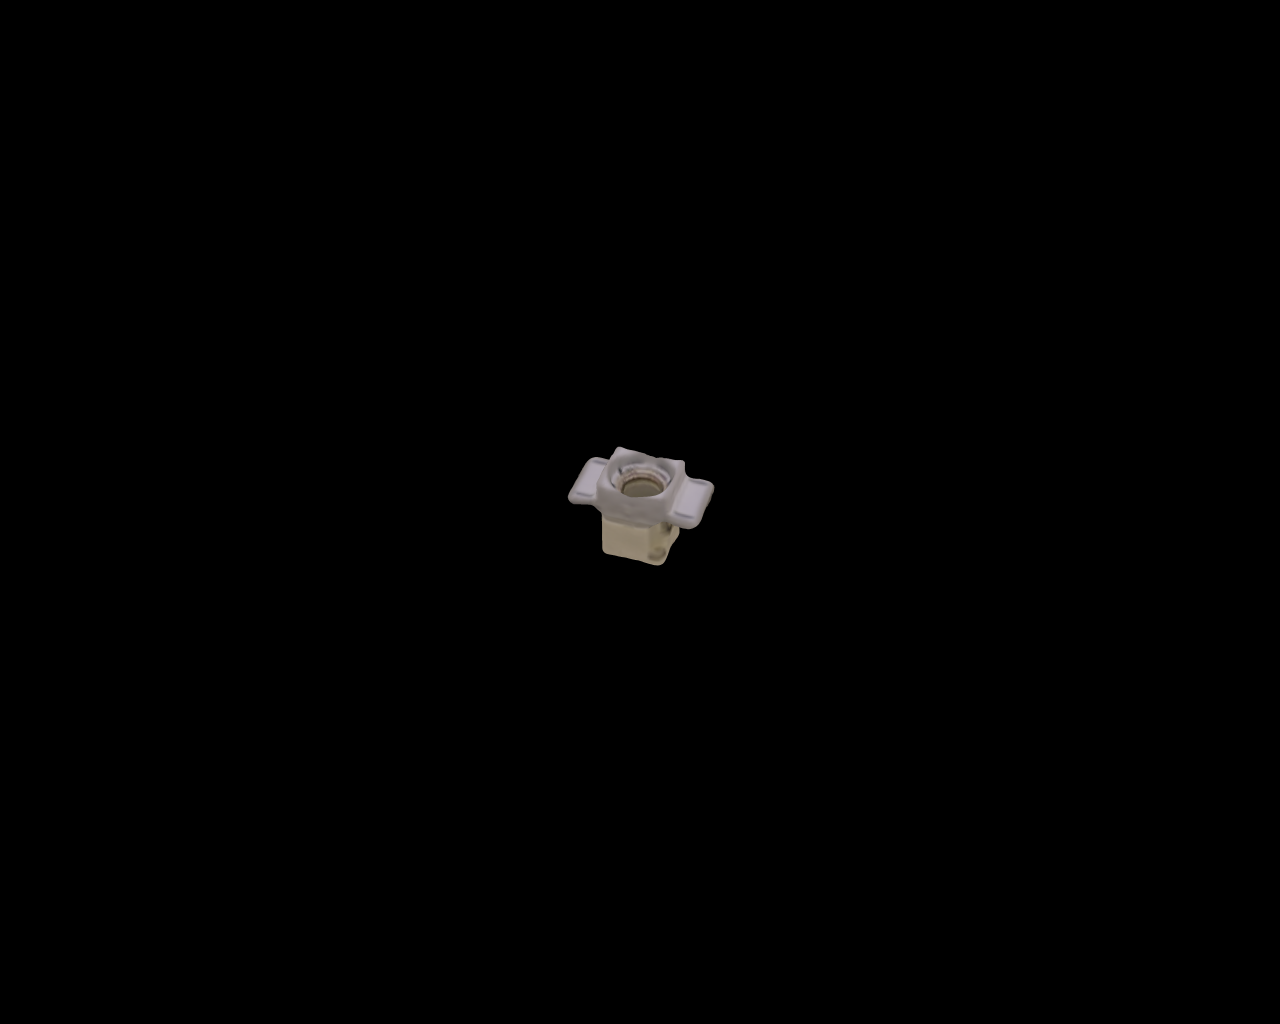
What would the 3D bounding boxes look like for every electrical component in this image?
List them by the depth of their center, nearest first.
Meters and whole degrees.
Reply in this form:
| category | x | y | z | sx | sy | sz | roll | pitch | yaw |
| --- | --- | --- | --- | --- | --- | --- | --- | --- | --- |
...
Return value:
| category | x | y | z | sx | sy | sz | roll | pitch | yaw |
| --- | --- | --- | --- | --- | --- | --- | --- | --- | --- |
| electrical component | 0.001 | -0.003 | 0.650 | 0.081 | 0.063 | 0.042 | 14 | 44 | 15 |
